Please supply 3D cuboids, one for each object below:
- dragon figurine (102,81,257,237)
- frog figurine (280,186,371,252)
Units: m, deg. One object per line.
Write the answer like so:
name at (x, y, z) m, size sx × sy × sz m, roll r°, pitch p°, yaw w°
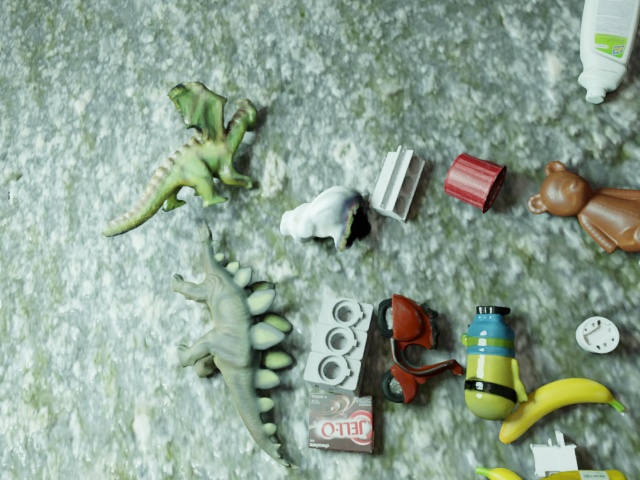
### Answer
dragon figurine at (-0.248, -0.178, 0.981) m, size 0.122 × 0.416 × 0.239 m, roll 10°, pitch 117°, yaw 32°
frog figurine at (0.003, -0.049, 0.971) m, size 0.160 × 0.120 × 0.140 m, roll 17°, pitch 46°, yaw 27°
